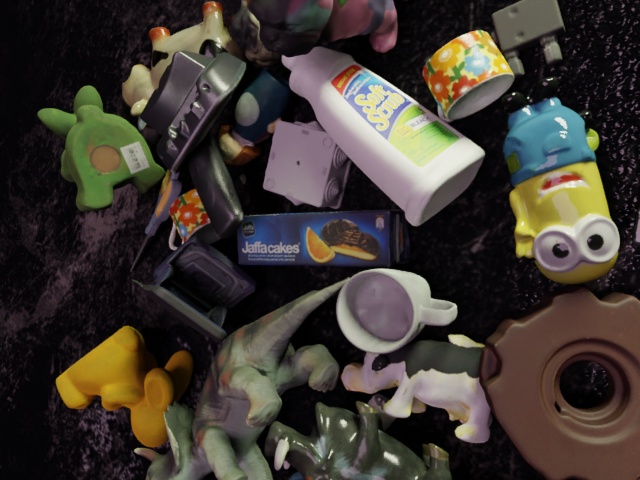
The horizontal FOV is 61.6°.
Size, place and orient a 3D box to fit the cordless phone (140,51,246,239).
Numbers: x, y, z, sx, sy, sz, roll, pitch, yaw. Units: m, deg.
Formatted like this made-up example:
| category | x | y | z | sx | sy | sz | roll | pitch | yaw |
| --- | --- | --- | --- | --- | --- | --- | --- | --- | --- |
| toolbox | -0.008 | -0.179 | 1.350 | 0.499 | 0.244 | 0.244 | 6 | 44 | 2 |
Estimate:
| category | x | y | z | sx | sy | sz | roll | pitch | yaw |
| --- | --- | --- | --- | --- | --- | --- | --- | --- | --- |
| cordless phone | -0.119 | -0.106 | 0.609 | 0.146 | 0.088 | 0.184 | -43 | 64 | 36 |

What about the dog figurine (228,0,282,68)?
| category | x | y | z | sx | sy | sz | roll | pitch | yaw |
| --- | --- | --- | --- | --- | --- | --- | --- | --- | --- |
| dog figurine | -0.035 | -0.305 | 0.595 | 0.172 | 0.121 | 0.190 | -9 | 95 | 54 |

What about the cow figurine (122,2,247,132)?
| category | x | y | z | sx | sy | sz | roll | pitch | yaw |
| --- | --- | --- | --- | --- | --- | --- | --- | --- | --- |
| cow figurine | -0.180 | -0.212 | 0.703 | 0.195 | 0.085 | 0.127 | -10 | 82 | 29 |

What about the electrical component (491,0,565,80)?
| category | x | y | z | sx | sy | sz | roll | pitch | yaw |
| --- | --- | --- | --- | --- | --- | --- | --- | --- | --- |
| electrical component | 0.198 | -0.207 | 0.518 | 0.063 | 0.021 | 0.094 | -14 | 87 | 30 |

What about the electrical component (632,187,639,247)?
| category | x | y | z | sx | sy | sz | roll | pitch | yaw |
| --- | --- | --- | --- | --- | --- | --- | --- | --- | --- |
| electrical component | 0.307 | -0.010 | 0.454 | 0.075 | 0.047 | 0.119 | 1 | 95 | 30 |

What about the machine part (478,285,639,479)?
| category | x | y | z | sx | sy | sz | roll | pitch | yaw |
| --- | --- | --- | --- | --- | --- | --- | --- | --- | --- |
| machine part | 0.234 | 0.128 | 0.473 | 0.180 | 0.056 | 0.179 | -1 | 84 | 13 |

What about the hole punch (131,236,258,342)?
| category | x | y | z | sx | sy | sz | roll | pitch | yaw |
| --- | --- | --- | --- | --- | --- | --- | --- | --- | --- |
| hole punch | -0.156 | 0.063 | 0.687 | 0.116 | 0.142 | 0.092 | -12 | 44 | 61 |

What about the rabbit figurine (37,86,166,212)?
| category | x | y | z | sx | sy | sz | roll | pitch | yaw |
| --- | --- | --- | --- | --- | --- | --- | --- | --- | --- |
| rabbit figurine | -0.317 | -0.121 | 0.747 | 0.170 | 0.121 | 0.159 | 11 | 134 | 60 |

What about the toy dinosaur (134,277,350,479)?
| category | x | y | z | sx | sy | sz | roll | pitch | yaw |
| --- | --- | --- | --- | --- | --- | --- | --- | --- | --- |
| toy dinosaur | -0.098 | 0.190 | 0.664 | 0.192 | 0.131 | 0.404 | 34 | 98 | 43 |

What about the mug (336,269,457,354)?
| category | x | y | z | sx | sy | sz | roll | pitch | yaw |
| --- | --- | --- | --- | --- | --- | --- | --- | --- | --- |
| mug | 0.086 | 0.065 | 0.552 | 0.110 | 0.107 | 0.080 | -2 | 93 | 26 |

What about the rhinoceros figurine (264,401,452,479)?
| category | x | y | z | sx | sy | sz | roll | pitch | yaw |
| --- | --- | --- | --- | --- | --- | --- | --- | --- | --- |
| rhinoceros figurine | 0.038 | 0.225 | 0.545 | 0.190 | 0.073 | 0.112 | 21 | 74 | 10 |

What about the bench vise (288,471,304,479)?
| category | x | y | z | sx | sy | sz | roll | pitch | yaw |
| --- | --- | --- | --- | --- | --- | --- | --- | --- | --- |
| bench vise | -0.022 | 0.351 | 0.574 | 0.129 | 0.240 | 0.223 | -4 | 77 | 57 |

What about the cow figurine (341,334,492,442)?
| category | x | y | z | sx | sy | sz | roll | pitch | yaw |
| --- | --- | --- | --- | --- | --- | --- | --- | --- | --- |
| cow figurine | 0.104 | 0.139 | 0.569 | 0.168 | 0.068 | 0.098 | 12 | 94 | 25 |

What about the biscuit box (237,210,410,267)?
| category | x | y | z | sx | sy | sz | roll | pitch | yaw |
| --- | --- | --- | --- | --- | --- | --- | --- | --- | --- |
| biscuit box | -0.001 | -0.002 | 0.624 | 0.203 | 0.059 | 0.062 | -1 | 93 | 30 |

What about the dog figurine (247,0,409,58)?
| category | x | y | z | sx | sy | sz | roll | pitch | yaw |
| --- | --- | --- | --- | --- | --- | --- | --- | --- | --- |
| dog figurine | 0.011 | -0.263 | 0.510 | 0.109 | 0.219 | 0.191 | 27 | 107 | 22 |

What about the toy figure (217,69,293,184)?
| category | x | y | z | sx | sy | sz | roll | pitch | yaw |
| --- | --- | --- | --- | --- | --- | --- | --- | --- | --- |
| toy figure | -0.091 | -0.137 | 0.670 | 0.154 | 0.057 | 0.064 | -53 | 39 | 24 |

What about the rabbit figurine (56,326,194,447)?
| category | x | y | z | sx | sy | sz | roll | pitch | yaw |
| --- | --- | --- | --- | --- | --- | --- | --- | --- | --- |
| rabbit figurine | -0.255 | 0.210 | 0.772 | 0.162 | 0.122 | 0.173 | -32 | 91 | 18 |

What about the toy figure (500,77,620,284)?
| category | x | y | z | sx | sy | sz | roll | pitch | yaw |
| --- | --- | --- | --- | --- | --- | --- | --- | --- | --- |
| toy figure | 0.217 | -0.050 | 0.486 | 0.082 | 0.089 | 0.180 | -24 | 72 | 43 |
